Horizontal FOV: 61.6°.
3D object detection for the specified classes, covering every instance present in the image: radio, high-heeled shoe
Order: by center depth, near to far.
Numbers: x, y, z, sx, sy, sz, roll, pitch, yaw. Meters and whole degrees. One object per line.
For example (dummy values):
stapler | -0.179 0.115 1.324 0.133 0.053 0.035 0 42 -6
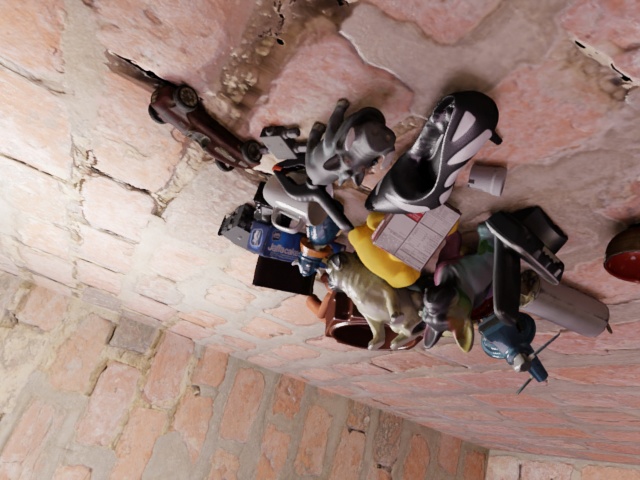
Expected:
high-heeled shoe | 0.124 -0.101 0.697 0.249 0.086 0.145 -31 152 34
radio | -0.079 0.083 1.212 0.131 0.073 0.229 12 175 -3

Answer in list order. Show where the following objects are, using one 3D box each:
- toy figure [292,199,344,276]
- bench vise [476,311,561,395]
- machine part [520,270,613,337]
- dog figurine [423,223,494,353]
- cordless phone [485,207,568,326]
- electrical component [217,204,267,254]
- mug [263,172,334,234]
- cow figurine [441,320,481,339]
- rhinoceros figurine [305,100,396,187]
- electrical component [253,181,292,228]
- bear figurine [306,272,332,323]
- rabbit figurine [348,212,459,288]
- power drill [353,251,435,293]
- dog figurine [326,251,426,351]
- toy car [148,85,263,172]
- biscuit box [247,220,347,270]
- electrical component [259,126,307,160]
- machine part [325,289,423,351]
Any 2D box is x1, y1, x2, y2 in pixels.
toy figure | -0.001 -0.002 0.987 0.064 0.058 0.154 35 121 20
bench vise | 0.403 0.216 1.091 0.240 0.129 0.224 48 -177 -23
machine part | 0.453 0.121 1.014 0.243 0.079 0.079 22 156 -14
dog figurine | 0.249 0.093 0.914 0.109 0.219 0.191 -1 150 43
cordless phone | 0.316 0.055 0.826 0.089 0.184 0.146 -15 141 44
electrical component | -0.136 -0.020 1.127 0.115 0.058 0.134 27 156 -26
mug | -0.046 -0.065 0.915 0.107 0.109 0.080 20 166 30
cow figurine | 0.300 0.194 1.274 0.127 0.085 0.194 9 158 5
rhinoceros figurine | 0.034 -0.123 0.715 0.073 0.112 0.190 29 162 -20
electrical component | -0.087 -0.058 1.022 0.075 0.048 0.119 18 155 -1
bear figurine | 0.036 0.113 1.264 0.132 0.120 0.195 51 155 47
rabbit figurine | 0.143 -0.023 0.898 0.173 0.122 0.162 -26 124 39
power drill | 0.174 0.076 1.119 0.232 0.086 0.207 -1 158 36
dog figurine | 0.115 0.094 1.005 0.172 0.191 0.121 13 126 -47
toy car | -0.177 -0.164 0.843 0.089 0.053 0.202 -9 144 41
biscuit box | -0.043 0.014 1.051 0.202 0.059 0.063 14 -175 -41
electrical component | -0.062 -0.151 0.829 0.094 0.021 0.063 2 153 33
machine part | 0.116 0.167 1.131 0.201 0.087 0.201 9 155 -4
